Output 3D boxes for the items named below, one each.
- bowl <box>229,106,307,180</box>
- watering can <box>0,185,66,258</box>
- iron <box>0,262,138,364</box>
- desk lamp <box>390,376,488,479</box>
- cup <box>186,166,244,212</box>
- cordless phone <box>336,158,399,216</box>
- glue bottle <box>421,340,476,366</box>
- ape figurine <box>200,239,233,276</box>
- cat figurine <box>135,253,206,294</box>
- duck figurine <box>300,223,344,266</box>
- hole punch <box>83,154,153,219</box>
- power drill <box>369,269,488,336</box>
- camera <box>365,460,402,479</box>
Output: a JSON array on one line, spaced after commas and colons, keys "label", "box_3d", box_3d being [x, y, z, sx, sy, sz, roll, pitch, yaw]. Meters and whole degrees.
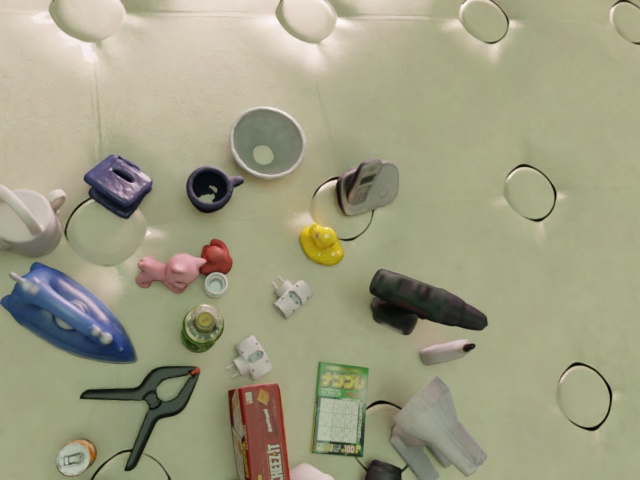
[{"label": "bowl", "box_3d": [-0.117, -0.197, 1.238, 0.168, 0.074, 0.167, 4, 73, -14]}, {"label": "watering can", "box_3d": [-0.529, -0.032, 1.011, 0.101, 0.193, 0.173, 27, 69, -6]}, {"label": "iron", "box_3d": [-0.436, 0.138, 1.017, 0.258, 0.141, 0.119, 34, 69, -4]}, {"label": "desk lamp", "box_3d": [0.218, 0.369, 1.094, 0.118, 0.213, 0.203, -37, 87, -21]}, {"label": "cup", "box_3d": [-0.216, -0.097, 1.171, 0.118, 0.095, 0.091, -19, 80, -20]}, {"label": "cordless phone", "box_3d": [0.118, -0.130, 1.225, 0.148, 0.185, 0.094, -22, 81, -20]}, {"label": "glue bottle", "box_3d": [0.273, 0.226, 1.172, 0.078, 0.173, 0.037, -16, 79, -19]}, {"label": "ape figurine", "box_3d": [-0.208, 0.035, 1.136, 0.076, 0.092, 0.078, 42, 68, -1]}, {"label": "cat figurine", "box_3d": [-0.286, 0.058, 1.094, 0.128, 0.117, 0.067, 9, 72, -13]}, {"label": "duck figurine", "box_3d": [0.011, 0.004, 1.210, 0.104, 0.086, 0.078, 42, 68, -1]}, {"label": "hole punch", "box_3d": [-0.395, -0.114, 1.127, 0.109, 0.091, 0.101, 33, 69, -4]}, {"label": "power drill", "box_3d": [0.195, 0.135, 1.158, 0.230, 0.208, 0.076, 25, 70, -7]}, {"label": "camera", "box_3d": [0.129, 0.502, 1.092, 0.143, 0.100, 0.137, 22, 70, -8]}]
